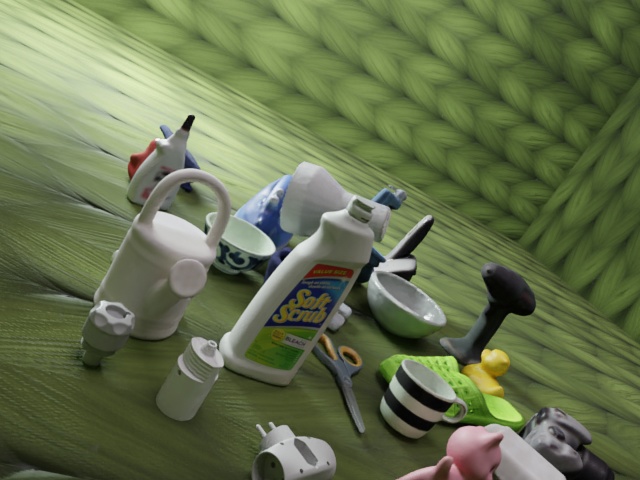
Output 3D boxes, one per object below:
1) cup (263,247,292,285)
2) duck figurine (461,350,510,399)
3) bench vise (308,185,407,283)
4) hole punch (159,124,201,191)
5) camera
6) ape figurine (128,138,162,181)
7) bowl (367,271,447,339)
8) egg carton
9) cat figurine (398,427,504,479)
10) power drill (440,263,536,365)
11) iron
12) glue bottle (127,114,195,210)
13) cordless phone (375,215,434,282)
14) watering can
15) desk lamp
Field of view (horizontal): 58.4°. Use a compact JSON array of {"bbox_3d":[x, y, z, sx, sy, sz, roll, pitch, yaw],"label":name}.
[{"bbox_3d":[-0.054,0.070,0.857,0.092,0.095,0.117,23,19,-29],"label":"cup"},{"bbox_3d":[0.311,0.242,1.039,0.078,0.086,0.104,27,17,-17],"label":"duck figurine"},{"bbox_3d":[0.077,-0.012,1.111,0.121,0.219,0.208,39,18,24],"label":"bench vise"},{"bbox_3d":[-0.282,-0.164,1.131,0.101,0.091,0.108,20,20,-36],"label":"hole punch"},{"bbox_3d":[0.375,0.333,0.865,0.136,0.100,0.143,36,16,12],"label":"camera"},{"bbox_3d":[-0.298,-0.138,1.022,0.078,0.092,0.076,30,16,-7],"label":"ape figurine"},{"bbox_3d":[0.151,0.134,1.082,0.168,0.074,0.167,29,16,-9],"label":"bowl"},{"bbox_3d":[0.259,0.315,0.758,0.150,0.069,0.107,40,18,26],"label":"egg carton"},{"bbox_3d":[0.160,0.258,0.657,0.128,0.117,0.067,12,25,-50],"label":"cat figurine"},{"bbox_3d":[0.336,0.148,1.140,0.231,0.208,0.075,14,23,-46],"label":"power drill"},{"bbox_3d":[-0.089,-0.059,1.085,0.118,0.141,0.258,31,16,-3],"label":"iron"},{"bbox_3d":[-0.251,-0.133,0.949,0.078,0.173,0.037,12,25,-50],"label":"glue bottle"},{"bbox_3d":[0.189,0.025,1.271,0.094,0.185,0.147,31,16,-2],"label":"cordless phone"},{"bbox_3d":[-0.164,0.013,0.643,0.101,0.194,0.172,11,26,-51],"label":"watering can"},{"bbox_3d":[0.009,0.003,0.953,0.203,0.213,0.118,34,16,7],"label":"desk lamp"}]
